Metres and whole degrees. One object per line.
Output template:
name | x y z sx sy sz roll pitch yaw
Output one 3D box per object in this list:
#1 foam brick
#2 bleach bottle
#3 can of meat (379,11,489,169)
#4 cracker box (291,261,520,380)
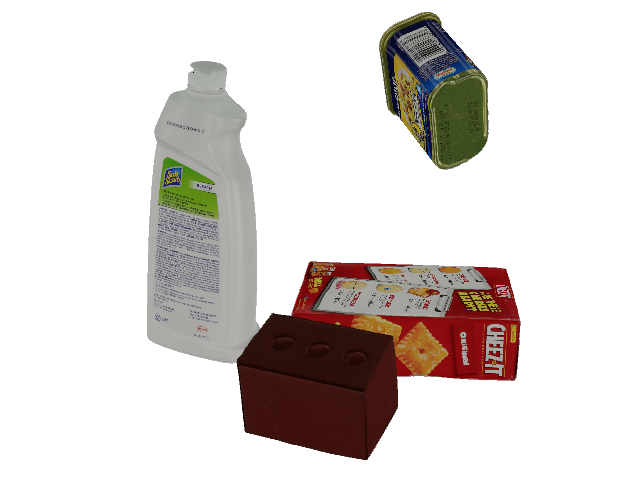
foam brick | -0.001 0.082 0.604 0.078 0.051 0.053 9 31 20
bleach bottle | -0.095 -0.025 0.906 0.103 0.251 0.068 13 25 14
can of meat | 0.095 -0.121 0.876 0.057 0.084 0.102 -24 -39 -9
cracker box | 0.084 0.079 1.070 0.214 0.072 0.164 2 16 5
